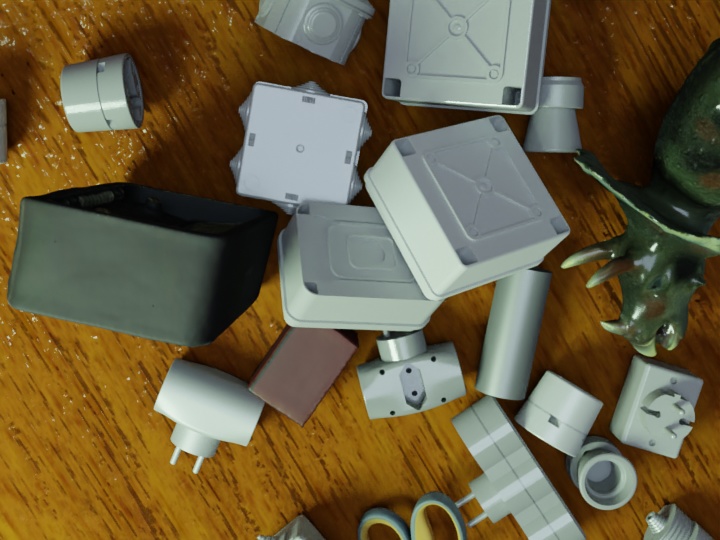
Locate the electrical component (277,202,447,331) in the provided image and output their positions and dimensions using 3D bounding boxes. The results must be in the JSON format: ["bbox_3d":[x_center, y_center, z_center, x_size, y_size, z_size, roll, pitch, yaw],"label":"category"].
[{"bbox_3d":[0.000,0.000,0.787,0.113,0.057,0.078,3,61,-20],"label":"electrical component"}]

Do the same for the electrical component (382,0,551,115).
[{"bbox_3d":[0.078,-0.171,0.777,0.109,0.056,0.108,8,97,21],"label":"electrical component"}]

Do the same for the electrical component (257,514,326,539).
[{"bbox_3d":[-0.048,0.239,0.840,0.062,0.061,0.096,-39,97,3],"label":"electrical component"}]

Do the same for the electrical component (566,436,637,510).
[{"bbox_3d":[0.187,0.157,0.840,0.045,0.055,0.045,0,97,-2],"label":"electrical component"}]

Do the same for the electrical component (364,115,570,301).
[{"bbox_3d":[0.076,-0.046,0.772,0.109,0.056,0.108,-18,71,-33],"label":"electrical component"}]

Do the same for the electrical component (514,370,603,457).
[{"bbox_3d":[0.155,0.110,0.834,0.055,0.055,0.047,31,92,-5],"label":"electrical component"}]

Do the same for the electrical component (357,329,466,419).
[{"bbox_3d":[0.035,0.068,0.830,0.077,0.043,0.079,-14,98,0],"label":"electrical component"}]

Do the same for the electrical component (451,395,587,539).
[{"bbox_3d":[0.110,0.172,0.841,0.074,0.052,0.138,-34,96,2],"label":"electrical component"}]

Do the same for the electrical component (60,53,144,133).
[{"bbox_3d":[-0.190,-0.129,0.794,0.047,0.055,0.055,-7,97,3],"label":"electrical component"}]

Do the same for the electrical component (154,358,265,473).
[{"bbox_3d":[-0.122,0.118,0.831,0.077,0.043,0.079,22,96,-4],"label":"electrical component"}]

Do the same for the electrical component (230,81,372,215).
[{"bbox_3d":[-0.044,-0.091,0.805,0.100,0.048,0.099,10,96,-3],"label":"electrical component"}]

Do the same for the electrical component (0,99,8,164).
[{"bbox_3d":[-0.288,-0.101,0.794,0.055,0.055,0.047,-2,101,-2],"label":"electrical component"}]

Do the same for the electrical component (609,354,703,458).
[{"bbox_3d":[0.232,0.109,0.825,0.047,0.076,0.065,17,96,-4],"label":"electrical component"}]

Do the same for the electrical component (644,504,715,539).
[{"bbox_3d":[0.259,0.222,0.856,0.081,0.043,0.043,43,94,-6],"label":"electrical component"}]

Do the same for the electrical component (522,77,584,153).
[{"bbox_3d":[0.146,-0.116,0.810,0.045,0.045,0.055,0,97,-2],"label":"electrical component"}]

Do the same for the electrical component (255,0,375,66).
[{"bbox_3d":[-0.034,-0.187,0.779,0.080,0.080,0.051,25,101,-5],"label":"electrical component"}]
